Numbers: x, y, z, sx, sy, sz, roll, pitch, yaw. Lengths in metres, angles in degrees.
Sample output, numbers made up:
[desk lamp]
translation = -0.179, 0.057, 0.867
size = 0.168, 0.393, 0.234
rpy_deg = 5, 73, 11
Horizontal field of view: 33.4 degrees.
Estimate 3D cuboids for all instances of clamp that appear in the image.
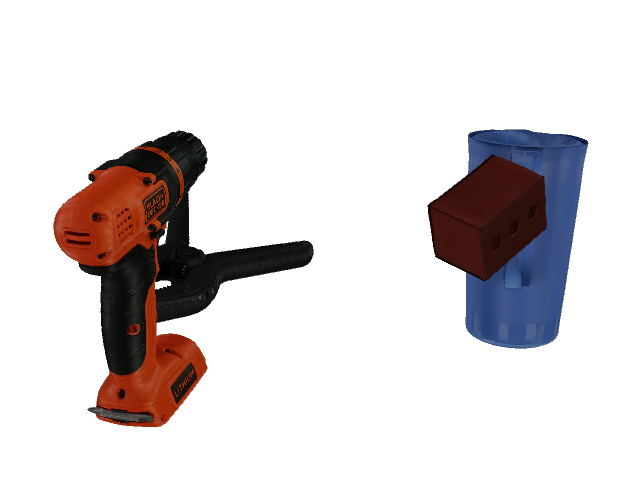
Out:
[clamp]
translation = -0.130, 0.020, 1.008
size = 0.165, 0.036, 0.209
rpy_deg = 25, 37, 29

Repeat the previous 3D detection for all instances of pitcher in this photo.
[pitcher]
translation = 0.226, -0.002, 1.217
size = 0.149, 0.243, 0.145
rpy_deg = -7, 16, -33

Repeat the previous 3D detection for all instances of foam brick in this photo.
[foam brick]
translation = 0.126, -0.017, 0.798
size = 0.078, 0.053, 0.051
rpy_deg = -38, 44, -27

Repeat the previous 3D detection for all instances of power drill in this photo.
[power drill]
translation = -0.125, 0.025, 0.779
size = 0.057, 0.188, 0.184
rpy_deg = 4, 23, 19
